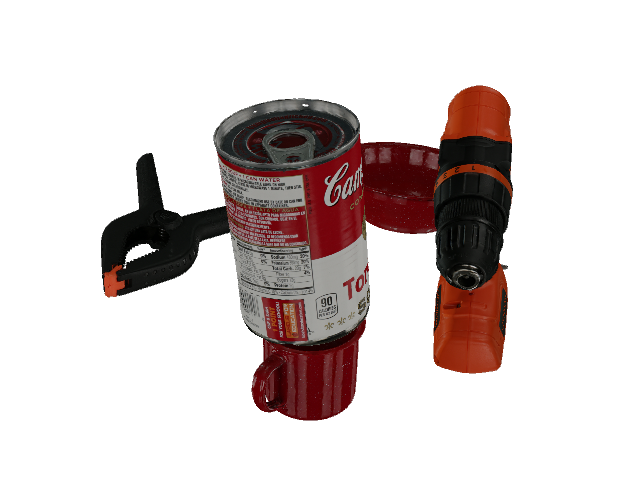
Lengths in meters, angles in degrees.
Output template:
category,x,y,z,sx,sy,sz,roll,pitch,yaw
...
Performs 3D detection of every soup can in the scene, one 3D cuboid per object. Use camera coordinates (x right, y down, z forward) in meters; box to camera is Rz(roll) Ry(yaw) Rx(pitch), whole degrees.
category,x,y,z,sx,sy,sz,roll,pitch,yaw
soup can,-0.012,-0.008,0.516,0.068,0.102,0.068,-4,32,2

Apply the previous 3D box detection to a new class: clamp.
category,x,y,z,sx,sy,sz,roll,pitch,yaw
clamp,-0.160,-0.016,1.057,0.165,0.036,0.209,23,40,21

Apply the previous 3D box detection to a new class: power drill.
category,x,y,z,sx,sy,sz,roll,pitch,yaw
power drill,0.110,0.010,0.769,0.057,0.188,0.184,5,45,10

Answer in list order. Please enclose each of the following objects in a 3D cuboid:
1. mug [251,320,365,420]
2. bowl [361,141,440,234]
category,x,y,z,sx,sy,sz,roll,pitch,yaw
mug,-0.016,0.107,0.919,0.093,0.081,0.117,23,38,30
bowl,0.088,-0.049,1.094,0.162,0.055,0.162,5,23,-2
